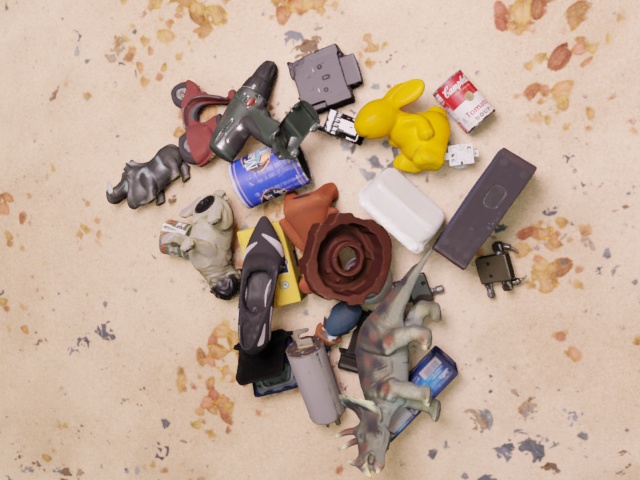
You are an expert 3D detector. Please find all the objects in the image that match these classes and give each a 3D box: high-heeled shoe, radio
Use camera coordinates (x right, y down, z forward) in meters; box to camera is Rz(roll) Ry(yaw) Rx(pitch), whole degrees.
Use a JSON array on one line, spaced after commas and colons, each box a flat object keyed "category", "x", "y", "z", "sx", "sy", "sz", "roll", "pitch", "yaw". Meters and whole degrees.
[{"category": "high-heeled shoe", "x": -0.122, "y": 0.083, "z": 1.002, "sx": 0.086, "sy": 0.145, "sz": 0.248, "roll": -1, "pitch": 96, "yaw": 11}, {"category": "radio", "x": 0.299, "y": -0.057, "z": 0.989, "sx": 0.073, "sy": 0.131, "sz": 0.229, "roll": 33, "pitch": 99, "yaw": 8}]

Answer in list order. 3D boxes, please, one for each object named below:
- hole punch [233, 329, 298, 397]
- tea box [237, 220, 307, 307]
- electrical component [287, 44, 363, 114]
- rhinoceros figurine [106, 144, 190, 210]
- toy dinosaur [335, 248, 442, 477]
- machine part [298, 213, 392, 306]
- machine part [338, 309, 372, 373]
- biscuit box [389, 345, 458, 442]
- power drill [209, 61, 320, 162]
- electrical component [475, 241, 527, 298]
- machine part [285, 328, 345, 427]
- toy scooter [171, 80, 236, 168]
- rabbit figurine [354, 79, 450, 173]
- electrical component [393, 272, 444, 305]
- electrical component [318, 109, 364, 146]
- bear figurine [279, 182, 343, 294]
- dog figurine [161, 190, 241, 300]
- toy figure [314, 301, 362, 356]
[{"category": "hole punch", "x": -0.104, "y": 0.256, "z": 1.113, "sx": 0.142, "sy": 0.116, "sz": 0.092, "roll": -19, "pitch": 133, "yaw": 18}, {"category": "tea box", "x": -0.097, "y": 0.050, "z": 1.104, "sx": 0.098, "sy": 0.068, "sz": 0.169, "roll": -16, "pitch": 90, "yaw": 12}, {"category": "electrical component", "x": 0.014, "y": -0.316, "z": 1.062, "sx": 0.134, "sy": 0.058, "sz": 0.114, "roll": -19, "pitch": 93, "yaw": 12}, {"category": "rhinoceros figurine", "x": -0.369, "y": -0.128, "z": 1.139, "sx": 0.190, "sy": 0.073, "sz": 0.112, "roll": -32, "pitch": 89, "yaw": 11}, {"category": "toy dinosaur", "x": 0.126, "y": 0.220, "z": 1.013, "sx": 0.192, "sy": 0.131, "sz": 0.404, "roll": -2, "pitch": 76, "yaw": 23}, {"category": "machine part", "x": 0.048, "y": 0.034, "z": 0.999, "sx": 0.179, "sy": 0.056, "sz": 0.179, "roll": -1, "pitch": 94, "yaw": -20}, {"category": "machine part", "x": 0.085, "y": 0.209, "z": 1.097, "sx": 0.084, "sy": 0.039, "sz": 0.138, "roll": 19, "pitch": 99, "yaw": 13}, {"category": "biscuit box", "x": 0.187, "y": 0.305, "z": 1.072, "sx": 0.059, "sy": 0.063, "sz": 0.202, "roll": 42, "pitch": 100, "yaw": 6}, {"category": "power drill", "x": -0.100, "y": -0.242, "z": 1.020, "sx": 0.208, "sy": 0.085, "sz": 0.232, "roll": 28, "pitch": 79, "yaw": 35}, {"category": "electrical component", "x": 0.348, "y": 0.054, "z": 1.036, "sx": 0.078, "sy": 0.045, "sz": 0.102, "roll": -22, "pitch": 87, "yaw": 40}, {"category": "machine part", "x": -0.008, "y": 0.280, "z": 1.074, "sx": 0.079, "sy": 0.079, "sz": 0.243, "roll": -14, "pitch": 113, "yaw": 11}, {"category": "toy scooter", "x": -0.229, "y": -0.246, "z": 1.105, "sx": 0.135, "sy": 0.075, "sz": 0.183, "roll": -11, "pitch": 87, "yaw": 10}, {"category": "rabbit figurine", "x": 0.151, "y": -0.214, "z": 0.989, "sx": 0.173, "sy": 0.122, "sz": 0.162, "roll": 14, "pitch": 98, "yaw": -13}, {"category": "electrical component", "x": 0.197, "y": 0.095, "z": 1.075, "sx": 0.094, "sy": 0.021, "sz": 0.063, "roll": -18, "pitch": 90, "yaw": 12}, {"category": "electrical component", "x": 0.032, "y": -0.227, "z": 1.058, "sx": 0.119, "sy": 0.075, "sz": 0.047, "roll": 24, "pitch": 99, "yaw": 11}, {"category": "bear figurine", "x": -0.003, "y": -0.002, "z": 1.069, "sx": 0.120, "sy": 0.132, "sz": 0.195, "roll": -15, "pitch": 106, "yaw": 12}, {"category": "dog figurine", "x": -0.202, "y": 0.014, "z": 1.106, "sx": 0.172, "sy": 0.190, "sz": 0.121, "roll": -49, "pitch": 41, "yaw": -11}, {"category": "toy figure", "x": 0.028, "y": 0.181, "z": 1.086, "sx": 0.064, "sy": 0.058, "sz": 0.154, "roll": 48, "pitch": 123, "yaw": 17}]
